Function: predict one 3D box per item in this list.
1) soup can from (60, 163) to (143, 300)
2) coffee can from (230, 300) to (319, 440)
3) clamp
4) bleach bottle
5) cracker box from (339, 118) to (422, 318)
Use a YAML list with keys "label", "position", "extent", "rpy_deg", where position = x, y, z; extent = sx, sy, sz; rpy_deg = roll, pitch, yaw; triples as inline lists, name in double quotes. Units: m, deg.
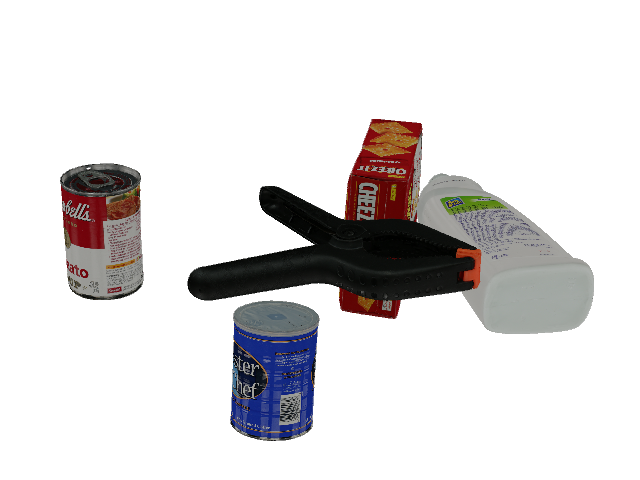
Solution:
- label: "soup can"
  position: [-0.188, -0.008, 0.928]
  extent: [0.068, 0.102, 0.068]
  rpy_deg: [2, 26, -1]
- label: "coffee can"
  position: [-0.056, 0.155, 1.288]
  extent: [0.103, 0.140, 0.103]
  rpy_deg: [3, 17, -1]
- label: "clamp"
  position: [0.019, 0.004, 0.825]
  extent: [0.210, 0.036, 0.164]
  rpy_deg: [4, 30, 10]
- label: "bleach bottle"
  position: [0.157, -0.003, 0.998]
  extent: [0.102, 0.068, 0.251]
  rpy_deg: [-3, 26, -11]
- label: "cracker box"
  position: [0.071, -0.032, 1.225]
  extent: [0.072, 0.164, 0.213]
  rpy_deg: [6, 23, 8]
